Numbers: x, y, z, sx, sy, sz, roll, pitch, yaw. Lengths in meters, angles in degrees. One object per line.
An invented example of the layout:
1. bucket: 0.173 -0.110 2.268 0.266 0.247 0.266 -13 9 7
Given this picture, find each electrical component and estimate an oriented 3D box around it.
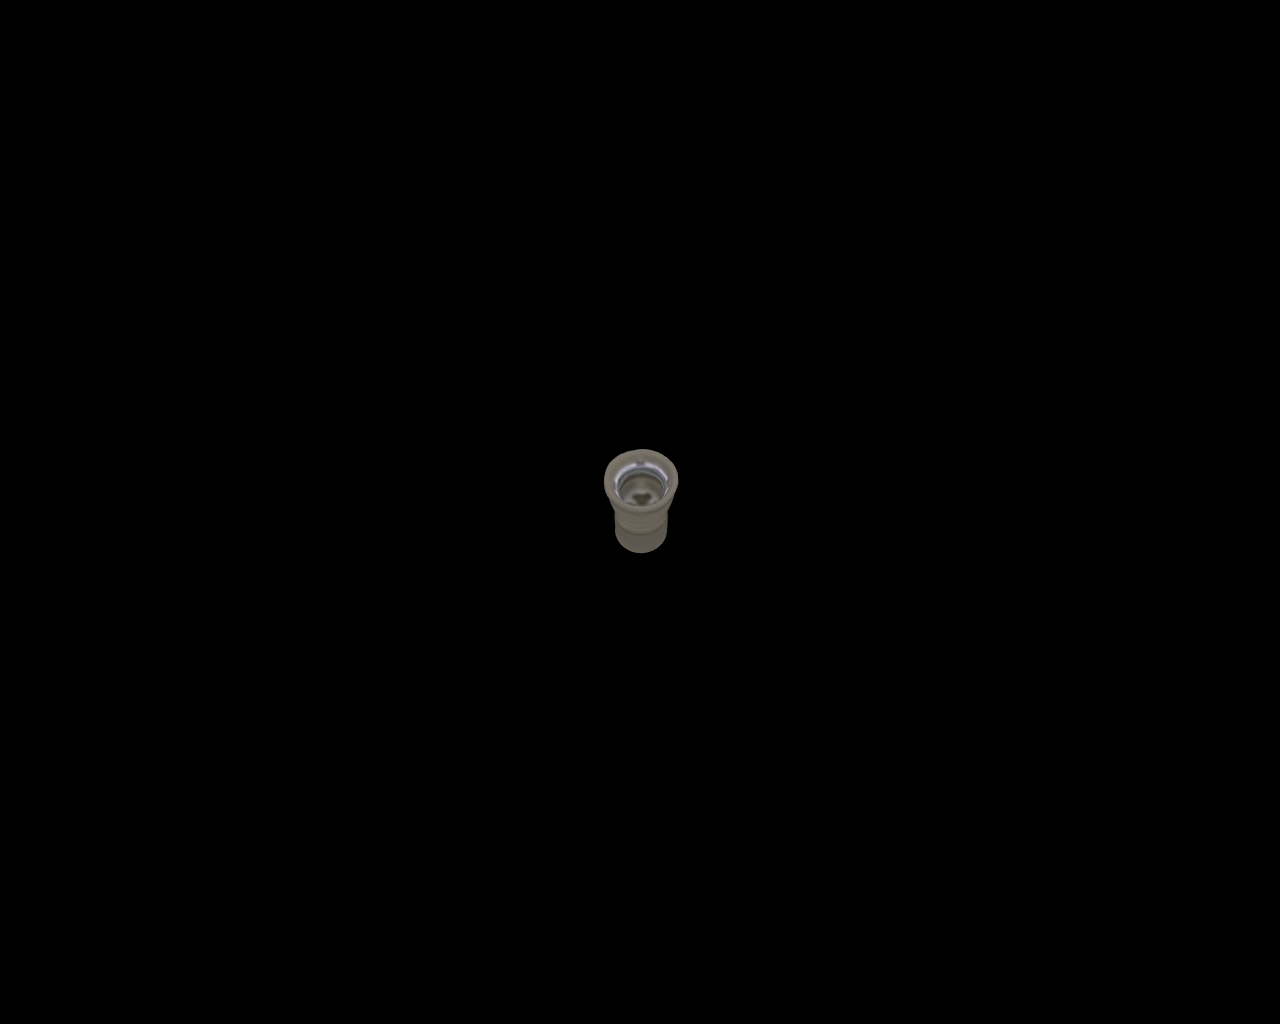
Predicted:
1. electrical component: 0.001 -0.003 0.650 0.044 0.044 0.065 0 -33 0
